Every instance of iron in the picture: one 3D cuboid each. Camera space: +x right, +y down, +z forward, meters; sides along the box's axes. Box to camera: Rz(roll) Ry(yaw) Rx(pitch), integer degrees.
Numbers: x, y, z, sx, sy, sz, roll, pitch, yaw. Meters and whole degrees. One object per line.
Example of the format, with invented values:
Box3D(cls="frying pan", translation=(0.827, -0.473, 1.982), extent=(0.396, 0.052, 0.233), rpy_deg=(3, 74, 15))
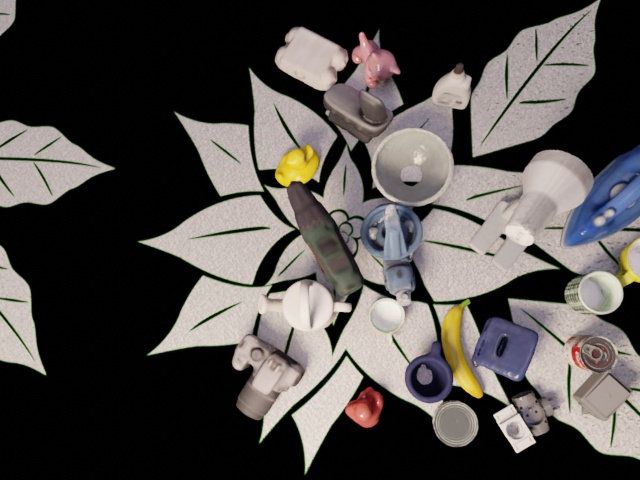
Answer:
Box3D(cls="iron", translation=(0.583, -0.080, 1.112), extent=(0.258, 0.141, 0.118), rpy_deg=(-44, 80, -2))

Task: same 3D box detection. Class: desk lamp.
Box3D(cls="desk lamp", translation=(0.399, -0.051, 1.088), extent=(0.118, 0.213, 0.203), rpy_deg=(37, 87, 9))

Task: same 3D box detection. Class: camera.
Box3D(cls="camera", translation=(-0.122, 0.278, 1.143), extent=(0.143, 0.101, 0.137), rpy_deg=(32, 86, 9))

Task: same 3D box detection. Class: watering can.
Box3D(cls="watering can", translation=(-0.030, 0.129, 1.109), extent=(0.173, 0.194, 0.101), rpy_deg=(-21, 80, 2))

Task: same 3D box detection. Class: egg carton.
Box3D(cls="egg carton", translation=(-0.019, -0.394, 1.246), extent=(0.150, 0.069, 0.107), rpy_deg=(29, 85, 8))

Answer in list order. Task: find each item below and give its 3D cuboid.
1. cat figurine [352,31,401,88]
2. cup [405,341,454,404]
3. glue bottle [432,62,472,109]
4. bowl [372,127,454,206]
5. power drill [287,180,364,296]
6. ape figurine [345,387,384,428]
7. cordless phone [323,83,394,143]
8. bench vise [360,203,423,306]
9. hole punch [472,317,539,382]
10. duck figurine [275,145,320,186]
Box3D(cls="cat figurine", translation=(0.117, -0.382, 1.208), extent=(0.067, 0.118, 0.128), rpy_deg=(-29, 80, 1))
Box3D(cls="cup", translation=(0.212, 0.254, 1.121), extent=(0.091, 0.095, 0.118), rpy_deg=(13, 83, 7))
Box3D(cls="glue bottle", translation=(0.272, -0.316, 1.157), extent=(0.078, 0.173, 0.037), rpy_deg=(14, 83, 7))
Box3D(cls="bowl", translation=(0.190, -0.144, 1.189), extent=(0.167, 0.075, 0.167), rpy_deg=(-1, 82, 5))
Box3D(cls="power drill", translation=(0.010, 0.004, 1.116), extent=(0.075, 0.208, 0.229), rpy_deg=(-31, 80, 0))
Box3D(cls="ape figurine", translation=(0.088, 0.332, 1.122), extent=(0.077, 0.092, 0.076), rpy_deg=(-5, 81, 4))
Box3D(cls="cordless phone", translation=(0.076, -0.283, 1.163), extent=(0.147, 0.185, 0.094), rpy_deg=(30, 86, 9))
Box3D(cls="bench vise", translation=(0.155, 0.013, 1.097), extent=(0.121, 0.220, 0.207), rpy_deg=(-28, 80, 1))
Box3D(cls="hole punch", translation=(0.358, 0.212, 1.116), extent=(0.101, 0.091, 0.109), rpy_deg=(22, 84, 8))
Box3D(cls="duck figurine", translation=(-0.051, -0.162, 1.207), extent=(0.104, 0.086, 0.077), rpy_deg=(-38, 80, -1))
